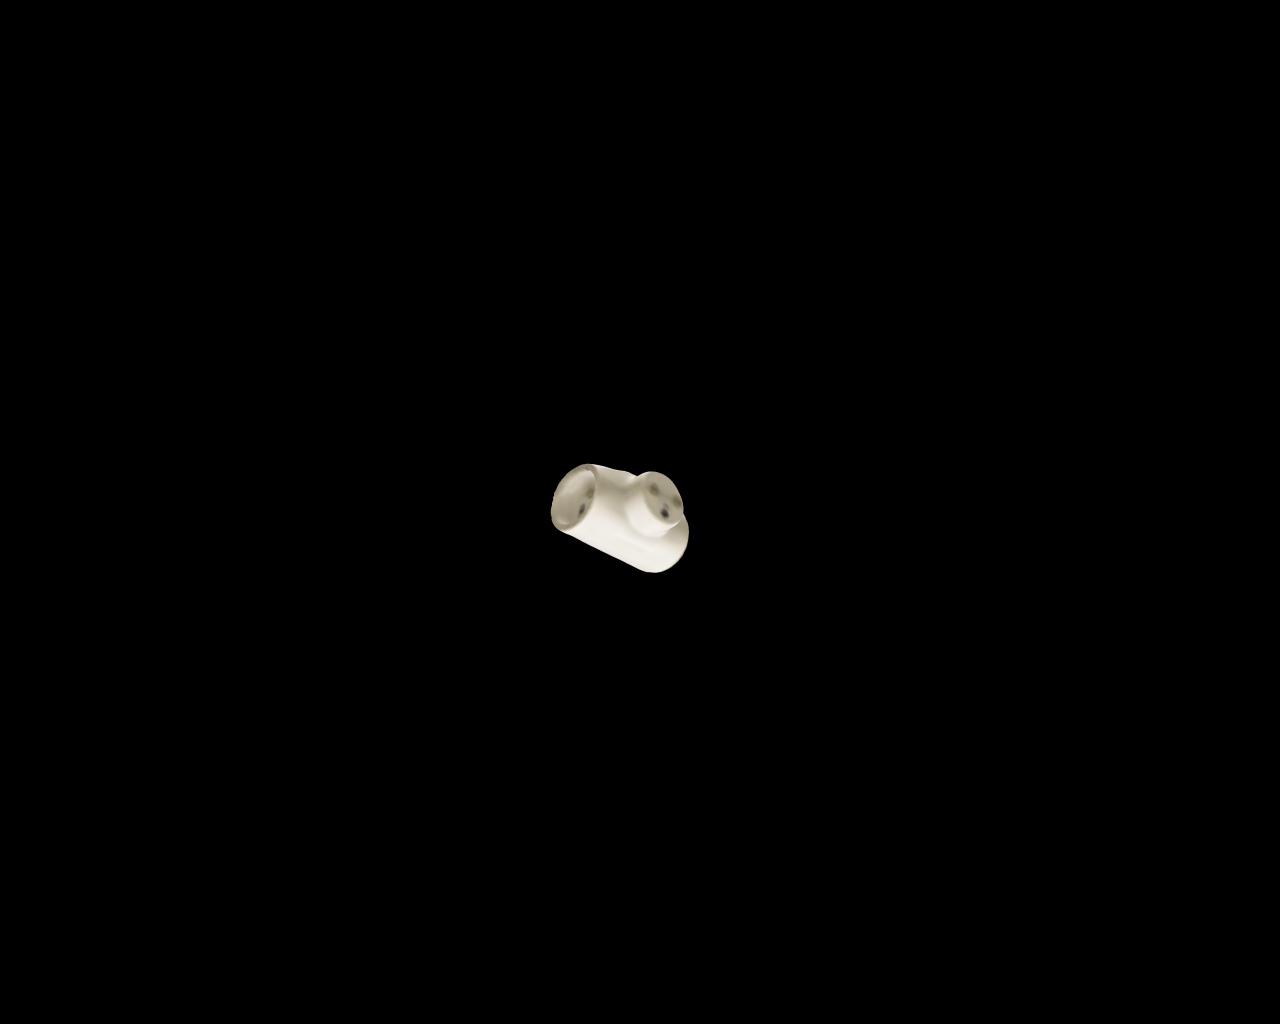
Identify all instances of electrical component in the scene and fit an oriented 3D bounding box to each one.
[{"bbox_3d":[0.001,-0.003,0.650,0.077,0.043,0.079,27,-41,-36],"label":"electrical component"}]
